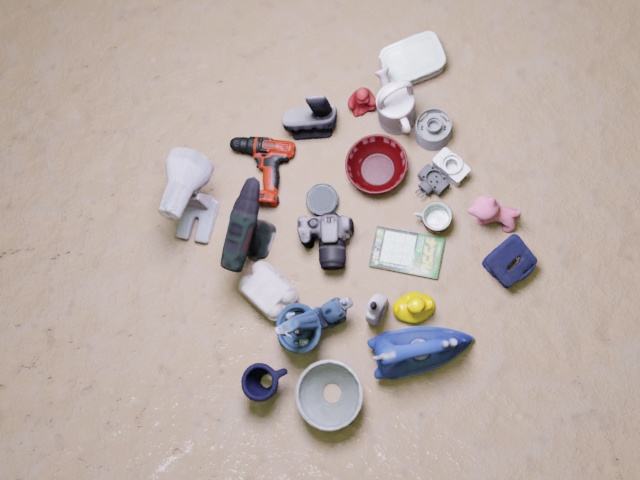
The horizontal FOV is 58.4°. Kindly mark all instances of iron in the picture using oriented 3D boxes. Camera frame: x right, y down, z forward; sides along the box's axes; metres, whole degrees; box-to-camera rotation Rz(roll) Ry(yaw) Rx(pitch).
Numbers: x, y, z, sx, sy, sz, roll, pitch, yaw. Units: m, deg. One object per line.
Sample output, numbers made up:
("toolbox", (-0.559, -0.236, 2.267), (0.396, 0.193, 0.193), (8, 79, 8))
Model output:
("iron", (0.242, 0.256, 1.351), (0.258, 0.141, 0.118), (-14, 77, 7))

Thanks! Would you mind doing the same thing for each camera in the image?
("camera", (0.013, 0.005, 1.458), (0.143, 0.101, 0.137), (-2, 79, 9))

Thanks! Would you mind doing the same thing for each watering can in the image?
("watering can", (0.186, -0.354, 1.449), (0.101, 0.194, 0.172), (-45, 76, -1))

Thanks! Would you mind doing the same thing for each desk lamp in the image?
("desk lamp", (-0.338, -0.112, 1.479), (0.117, 0.214, 0.203), (10, 81, 11))

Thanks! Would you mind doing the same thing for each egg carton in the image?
("egg carton", (-0.133, 0.129, 1.474), (0.150, 0.069, 0.107), (40, 88, 14))

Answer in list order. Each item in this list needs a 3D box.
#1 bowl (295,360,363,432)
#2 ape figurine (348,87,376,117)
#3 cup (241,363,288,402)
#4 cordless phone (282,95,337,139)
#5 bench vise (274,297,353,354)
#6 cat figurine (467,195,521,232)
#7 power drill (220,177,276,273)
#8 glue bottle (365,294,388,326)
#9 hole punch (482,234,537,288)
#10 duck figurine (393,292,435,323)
("bowl", (0.026, 0.376, 1.399), (0.167, 0.075, 0.167), (-2, 79, 9))
("ape figurine", (0.112, -0.375, 1.518), (0.077, 0.092, 0.076), (18, 83, 12))
("cup", (-0.128, 0.345, 1.419), (0.117, 0.095, 0.091), (-25, 76, 4))
("cordless phone", (-0.035, -0.336, 1.487), (0.147, 0.185, 0.094), (-7, 78, 8))
("bench vise", (-0.030, 0.184, 1.369), (0.121, 0.220, 0.207), (44, 89, 14))
("cat figurine", (0.425, -0.072, 1.396), (0.127, 0.118, 0.067), (13, 82, 12))
("power drill", (-0.178, -0.026, 1.439), (0.075, 0.208, 0.230), (15, 82, 12))
("glue bottle", (0.132, 0.163, 1.371), (0.037, 0.173, 0.078), (21, 83, 13))
("hole punch", (0.461, 0.051, 1.380), (0.108, 0.091, 0.101), (-43, 76, 0))
("duck figurine", (0.229, 0.163, 1.400), (0.104, 0.086, 0.077), (-10, 78, 7))
